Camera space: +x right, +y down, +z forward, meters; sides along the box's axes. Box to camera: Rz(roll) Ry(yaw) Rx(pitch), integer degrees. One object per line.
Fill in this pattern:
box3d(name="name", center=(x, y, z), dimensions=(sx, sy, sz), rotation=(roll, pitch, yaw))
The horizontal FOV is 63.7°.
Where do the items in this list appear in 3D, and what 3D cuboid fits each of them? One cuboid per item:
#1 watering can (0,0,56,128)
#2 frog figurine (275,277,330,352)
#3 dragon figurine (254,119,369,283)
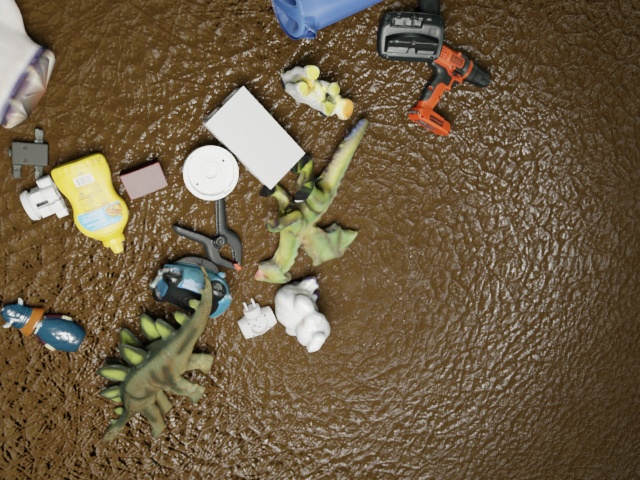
box3d(name="watering can", center=(-0.586, -0.258, 0.835), dimensions=(0.222, 0.105, 0.348), rotation=(30, 89, -26))
box3d(name="frog figurine", center=(-0.041, 0.173, 1.126), dimensions=(0.122, 0.163, 0.134), rotation=(10, 140, -15))
box3d(name="dragon figurine", center=(0.003, -0.058, 1.149), dimensions=(0.412, 0.124, 0.238), rotation=(-41, 132, -7))
